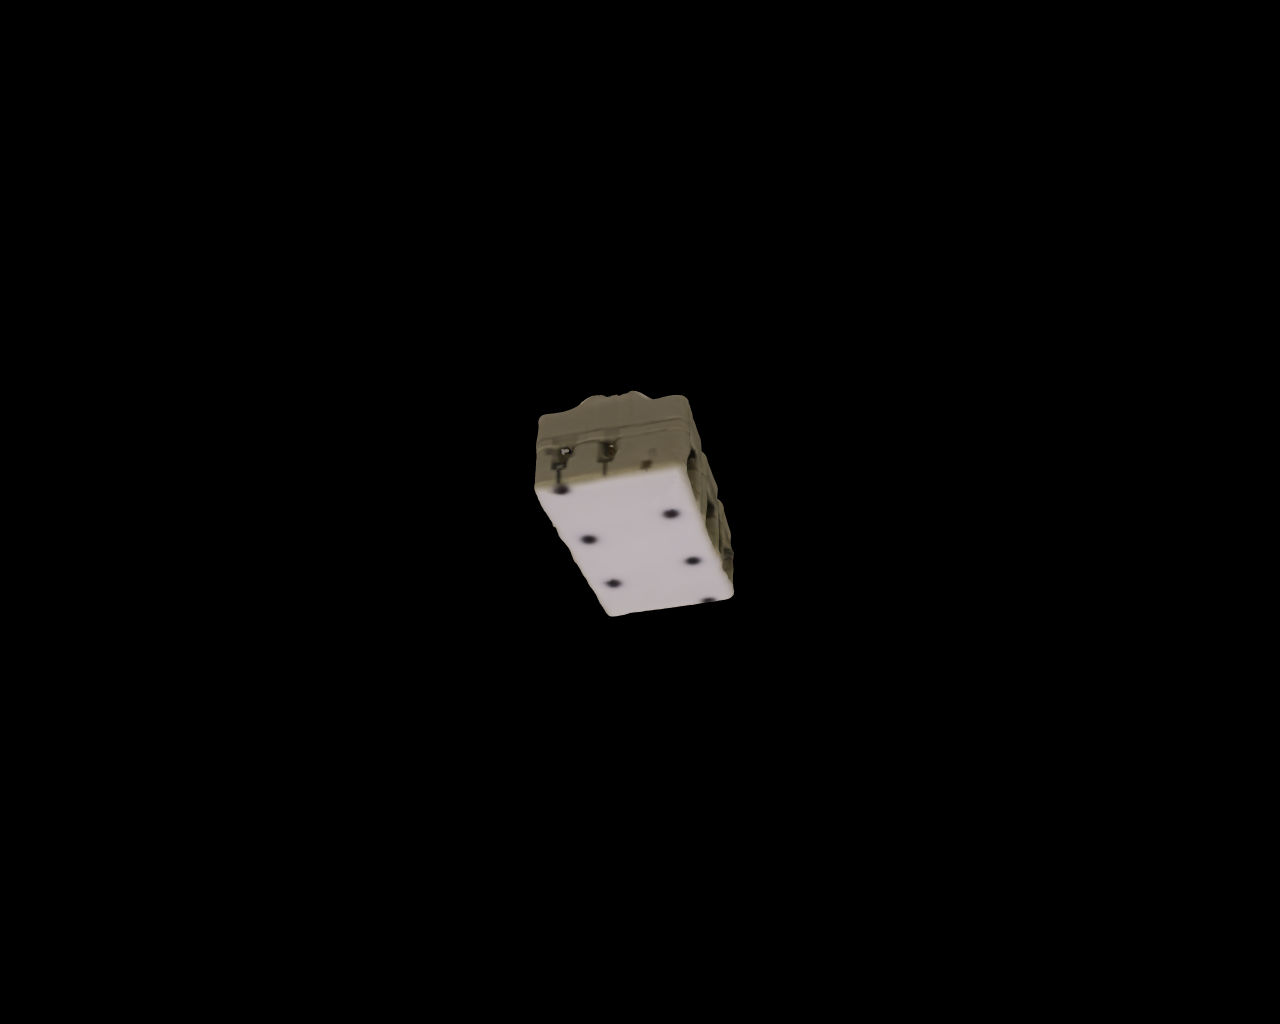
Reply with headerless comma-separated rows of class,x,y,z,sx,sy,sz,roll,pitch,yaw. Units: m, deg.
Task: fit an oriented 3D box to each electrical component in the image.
electrical component,0.001,-0.003,0.650,0.089,0.062,0.150,-8,-35,11
